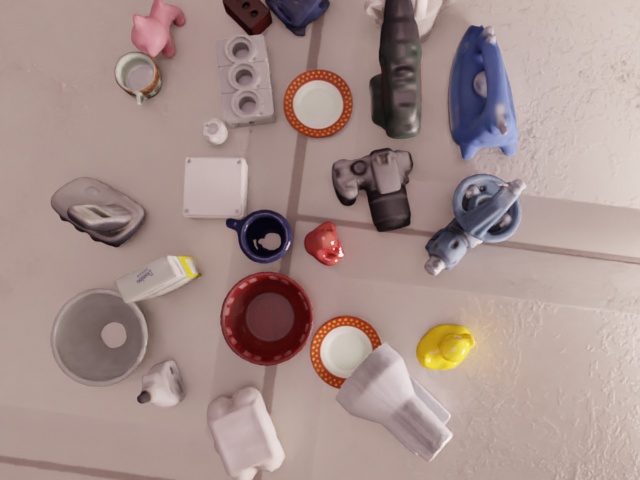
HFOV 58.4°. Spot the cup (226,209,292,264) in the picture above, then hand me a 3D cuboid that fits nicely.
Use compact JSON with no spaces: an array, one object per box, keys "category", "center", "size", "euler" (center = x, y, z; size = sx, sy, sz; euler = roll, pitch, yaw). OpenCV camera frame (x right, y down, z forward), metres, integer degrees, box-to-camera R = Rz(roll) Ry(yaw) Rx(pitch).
[{"category":"cup","center":[-0.104,-0.007,1.004],"size":[0.117,0.095,0.092],"euler":[20,86,3]}]

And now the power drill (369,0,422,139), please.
[{"category":"power drill","center":[0.127,-0.274,0.965],"size":[0.075,0.208,0.230],"euler":[-5,85,1]}]

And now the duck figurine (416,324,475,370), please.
[{"category":"duck figurine","center":[0.219,0.188,0.986],"size":[0.104,0.086,0.077],"euler":[-24,85,-1]}]

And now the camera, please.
[{"category":"camera","center":[0.100,-0.083,1.003],"size":[0.143,0.101,0.137],"euler":[-12,85,0]}]

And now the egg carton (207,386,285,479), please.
[{"category":"egg carton","center":[-0.131,0.336,0.988],"size":[0.107,0.069,0.150],"euler":[-23,85,-1]}]

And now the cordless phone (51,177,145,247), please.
[{"category":"cordless phone","center":[-0.394,-0.055,0.967],"size":[0.147,0.185,0.094],"euler":[28,86,3]}]

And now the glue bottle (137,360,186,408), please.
[{"category":"glue bottle","center":[-0.268,0.246,0.946],"size":[0.037,0.173,0.078],"euler":[-19,85,0]}]

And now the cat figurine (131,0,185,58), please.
[{"category":"cat figurine","center":[-0.298,-0.383,1.027],"size":[0.067,0.118,0.128],"euler":[12,86,2]}]

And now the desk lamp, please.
[{"category":"desk lamp","center":[0.127,0.263,0.918],"size":[0.203,0.213,0.118],"euler":[42,87,4]}]

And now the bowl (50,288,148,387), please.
[{"category":"bowl","center":[-0.374,0.168,1.004],"size":[0.167,0.075,0.167],"euler":[0,85,1]}]

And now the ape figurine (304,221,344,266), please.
[{"category":"ape figurine","center":[0.009,0.004,1.002],"size":[0.076,0.092,0.078],"euler":[14,86,2]}]

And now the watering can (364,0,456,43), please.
[{"category":"watering can","center":[0.166,-0.421,0.984],"size":[0.173,0.194,0.101],"euler":[-29,85,-1]}]

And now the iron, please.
[{"category":"iron","center":[0.290,-0.278,0.996],"size":[0.118,0.141,0.258],"euler":[-5,85,1]}]

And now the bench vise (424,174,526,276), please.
[{"category":"bench vise","center":[0.263,-0.022,0.936],"size":[0.121,0.220,0.207],"euler":[24,86,3]}]

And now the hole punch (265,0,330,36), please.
[{"category":"hole punch","center":[-0.044,-0.448,1.041],"size":[0.101,0.091,0.108],"euler":[-43,86,-2]}]
